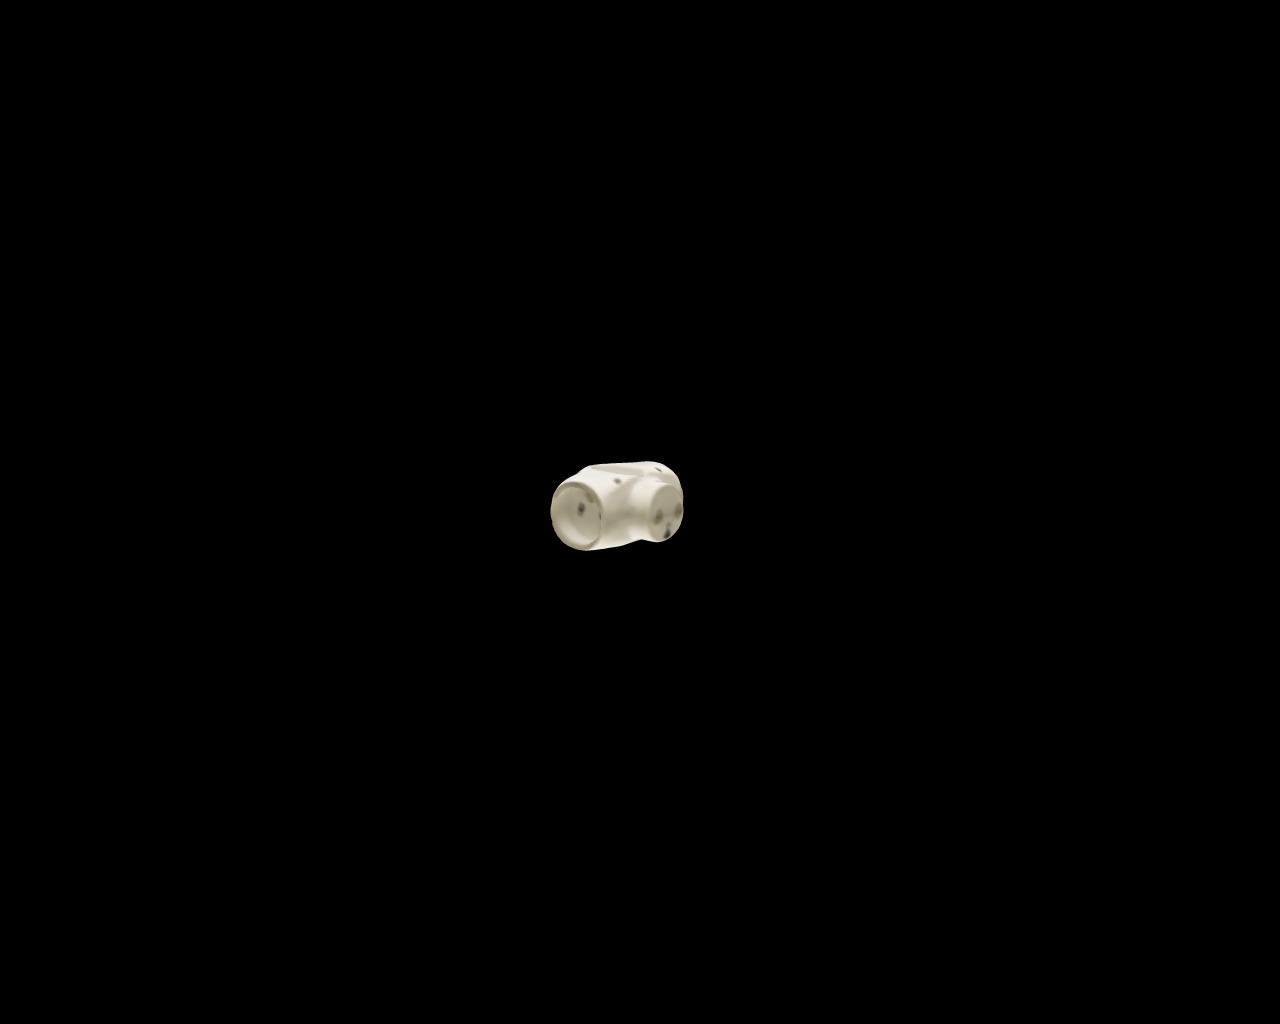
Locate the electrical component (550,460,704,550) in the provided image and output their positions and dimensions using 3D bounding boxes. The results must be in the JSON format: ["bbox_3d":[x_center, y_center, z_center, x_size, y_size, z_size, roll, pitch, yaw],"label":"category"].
[{"bbox_3d":[0.001,-0.003,0.650,0.079,0.043,0.077,11,17,38],"label":"electrical component"}]
